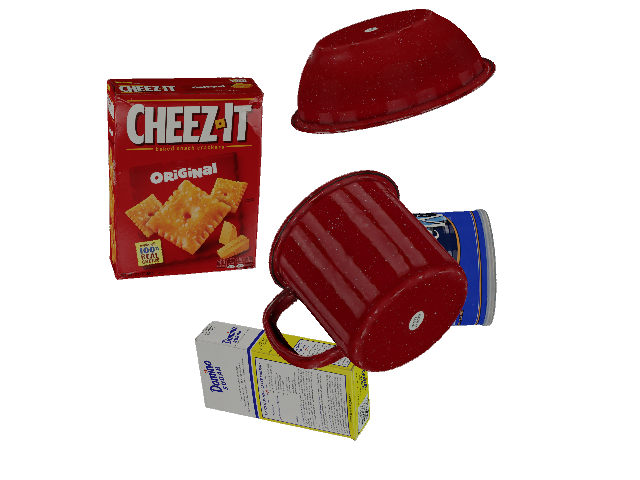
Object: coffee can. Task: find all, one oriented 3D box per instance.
[{"bbox_3d":[0.076,0.027,0.936,0.140,0.103,0.103,-3,0,0],"label":"coffee can"}]

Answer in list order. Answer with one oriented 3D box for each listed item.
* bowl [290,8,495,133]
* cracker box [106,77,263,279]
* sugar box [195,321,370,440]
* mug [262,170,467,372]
[{"bbox_3d":[0.047,-0.136,0.811,0.162,0.055,0.162,-16,20,5],"label":"bowl"},{"bbox_3d":[-0.151,-0.068,1.186,0.164,0.214,0.072,-3,24,-17],"label":"cracker box"},{"bbox_3d":[-0.039,0.142,1.100,0.176,0.093,0.048,10,33,24],"label":"sugar box"},{"bbox_3d":[0.020,0.028,0.611,0.117,0.082,0.093,-36,-34,-6],"label":"mug"}]
